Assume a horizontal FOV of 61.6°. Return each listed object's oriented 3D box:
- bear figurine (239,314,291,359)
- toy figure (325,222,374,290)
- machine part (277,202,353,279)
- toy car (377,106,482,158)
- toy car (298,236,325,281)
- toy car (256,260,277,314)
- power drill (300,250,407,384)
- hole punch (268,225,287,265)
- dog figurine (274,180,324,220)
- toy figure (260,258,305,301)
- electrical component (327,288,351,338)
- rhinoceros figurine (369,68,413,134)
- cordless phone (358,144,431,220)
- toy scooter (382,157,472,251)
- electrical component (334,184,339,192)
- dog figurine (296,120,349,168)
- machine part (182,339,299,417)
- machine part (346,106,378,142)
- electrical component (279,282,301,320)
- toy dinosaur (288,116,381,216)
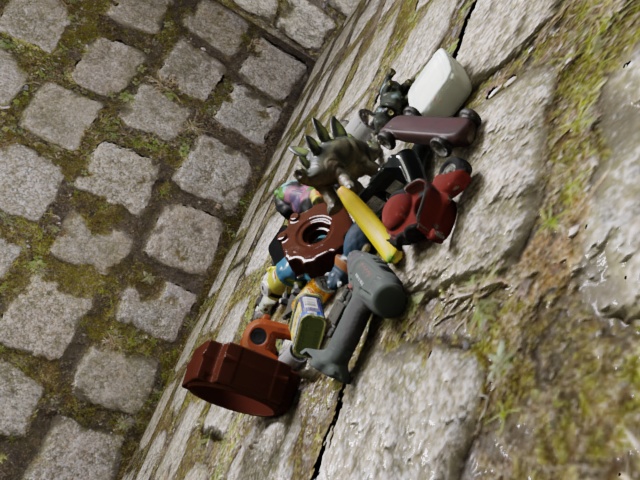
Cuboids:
[{"bbox_3d":[-0.126,0.248,1.238,0.195,0.132,0.120,105,-172,-68],"label":"bear figurine"},{"bbox_3d":[0.063,0.031,1.039,0.064,0.058,0.154,-96,31,-75],"label":"toy figure"},{"bbox_3d":[-0.002,-0.003,1.136,0.179,0.056,0.179,-15,44,15],"label":"machine part"},{"bbox_3d":[0.181,-0.183,0.914,0.089,0.053,0.202,-48,32,-15],"label":"toy car"},{"bbox_3d":[-0.019,0.026,1.240,0.109,0.103,0.162,-58,17,15],"label":"toy car"},{"bbox_3d":[-0.138,0.127,1.561,0.202,0.056,0.073,-78,14,-49],"label":"toy car"},{"bbox_3d":[0.053,0.121,0.889,0.207,0.086,0.232,-55,17,-3],"label":"power drill"},{"bbox_3d":[-0.070,0.033,1.468,0.142,0.092,0.116,-50,49,33],"label":"hole punch"},{"bbox_3d":[-0.026,-0.109,1.379,0.108,0.192,0.219,-60,-2,-17],"label":"dog figurine"},{"bbox_3d":[-0.084,0.096,1.382,0.180,0.089,0.082,-41,18,35],"label":"toy figure"},{"bbox_3d":[0.036,0.137,1.006,0.094,0.021,0.063,-63,14,-1],"label":"electrical component"},{"bbox_3d":[0.166,-0.329,1.298,0.112,0.073,0.190,-46,22,44],"label":"rhinoceros figurine"},{"bbox_3d":[0.152,-0.127,1.015,0.146,0.089,0.184,-49,8,48],"label":"cordless phone"},{"bbox_3d":[0.155,-0.036,0.813,0.184,0.075,0.135,-38,29,48],"label":"toy scooter"},{"bbox_3d":[0.051,-0.119,1.250,0.048,0.119,0.075,-49,8,-19],"label":"electrical component"},{"bbox_3d":[0.035,-0.242,1.559,0.190,0.121,0.172,-34,53,33],"label":"dog figurine"},{"bbox_3d":[-0.161,0.281,1.067,0.201,0.201,0.087,-41,28,54],"label":"machine part"},{"bbox_3d":[0.089,-0.267,1.441,0.243,0.079,0.079,-50,19,43],"label":"machine part"},{"bbox_3d":[-0.066,0.146,1.292,0.102,0.045,0.078,-35,29,61],"label":"electrical component"},{"bbox_3d":[0.056,-0.170,1.147,0.105,0.198,0.471,-41,-10,28],"label":"toy dinosaur"}]
